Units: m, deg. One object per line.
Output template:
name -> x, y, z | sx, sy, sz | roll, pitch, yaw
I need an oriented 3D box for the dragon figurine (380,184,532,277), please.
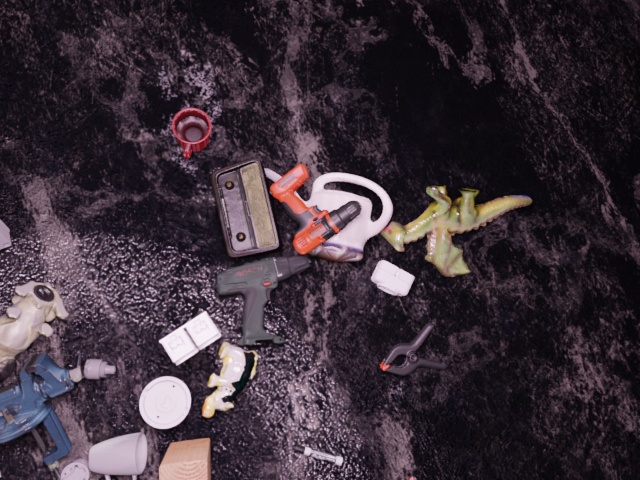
dragon figurine -> 0.363, -0.023, 1.360 | 0.410, 0.123, 0.242 | 6, 95, -8

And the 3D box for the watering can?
watering can -> 0.004, -0.065, 1.288 | 0.348, 0.103, 0.226 | 9, 79, 6
